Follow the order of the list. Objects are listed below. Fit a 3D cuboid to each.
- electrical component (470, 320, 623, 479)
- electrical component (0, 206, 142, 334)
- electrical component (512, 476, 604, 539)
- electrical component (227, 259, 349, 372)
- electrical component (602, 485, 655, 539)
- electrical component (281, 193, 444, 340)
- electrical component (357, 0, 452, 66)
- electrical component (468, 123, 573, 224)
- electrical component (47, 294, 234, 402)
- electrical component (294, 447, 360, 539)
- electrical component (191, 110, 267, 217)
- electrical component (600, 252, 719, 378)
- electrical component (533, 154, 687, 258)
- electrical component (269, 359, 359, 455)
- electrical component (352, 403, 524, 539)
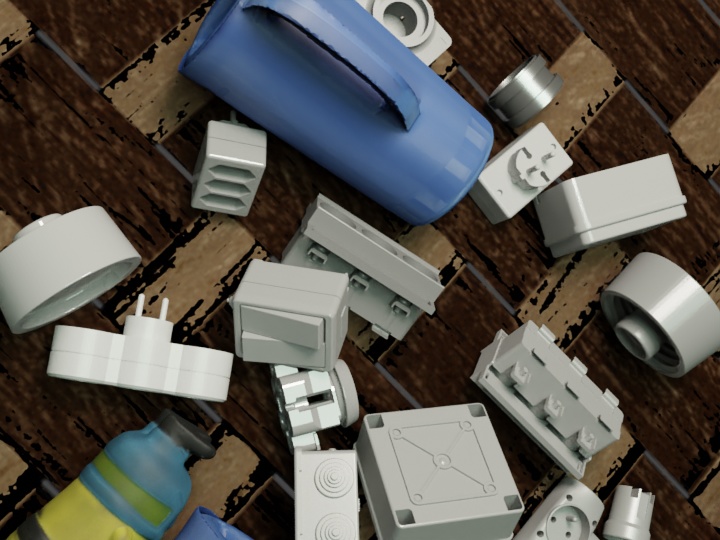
[{"bbox_3d":[0.162,0.106,0.916,0.121,0.063,0.078,45,33,-7],"label":"electrical component"},{"bbox_3d":[-0.225,-0.006,0.800,0.108,0.108,0.060,-31,87,-18],"label":"electrical component"},{"bbox_3d":[0.181,0.232,0.923,0.079,0.044,0.077,46,73,-7],"label":"electrical component"},{"bbox_3d":[-0.061,0.037,0.843,0.096,0.061,0.061,9,38,9],"label":"electrical component"},{"bbox_3d":[0.238,0.217,0.945,0.040,0.040,0.046,22,72,-13],"label":"electrical component"},{"bbox_3d":[0.000,0.000,0.883,0.121,0.078,0.063,32,104,-11],"label":"electrical component"},{"bbox_3d":[0.029,-0.209,0.925,0.050,0.056,0.089,-44,97,-17],"label":"electrical component"},{"bbox_3d":[0.145,-0.087,0.935,0.083,0.076,0.047,-40,96,-17],"label":"electrical component"},{"bbox_3d":[-0.166,0.056,0.835,0.138,0.052,0.073,11,80,-15],"label":"electrical component"},{"bbox_3d":[-0.026,0.188,0.830,0.048,0.099,0.099,-1,70,-3],"label":"electrical component"},{"bbox_3d":[-0.106,-0.095,0.870,0.047,0.065,0.076,9,52,-16],"label":"electrical component"},{"bbox_3d":[0.258,0.045,0.939,0.060,0.108,0.108,-39,95,-11],"label":"electrical component"},{"bbox_3d":[0.221,-0.056,0.953,0.113,0.078,0.057,-15,85,-18],"label":"electrical component"},{"bbox_3d":[-0.036,0.104,0.867,0.057,0.058,0.078,-13,87,-15],"label":"electrical component"},{"bbox_3d":[0.061,0.168,0.862,0.109,0.056,0.108,-4,47,-17],"label":"electrical component"}]
